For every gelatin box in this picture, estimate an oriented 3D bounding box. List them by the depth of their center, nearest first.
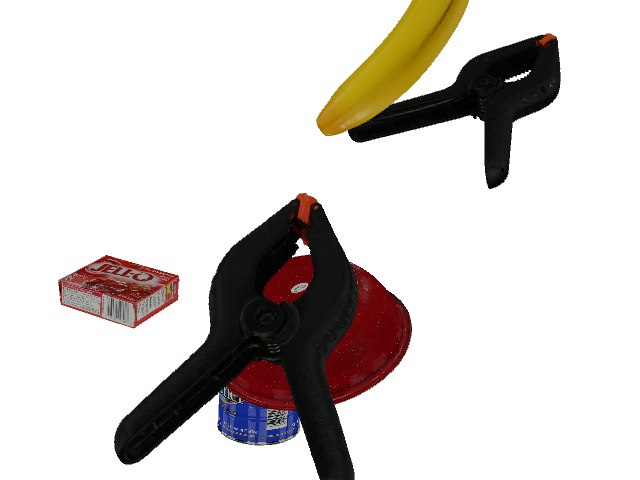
[{"bbox_3d":[-0.191,0.046,1.012,0.089,0.030,0.073,15,25,23],"label":"gelatin box"}]

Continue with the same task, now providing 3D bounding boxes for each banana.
[{"bbox_3d":[0.064,-0.150,0.761,0.070,0.197,0.037,-3,-39,46],"label":"banana"}]

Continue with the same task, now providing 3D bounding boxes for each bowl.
[{"bbox_3d":[-0.011,0.059,0.845,0.162,0.055,0.162,-9,33,6],"label":"bowl"}]

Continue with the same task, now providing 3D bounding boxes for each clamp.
[{"bbox_3d":[-0.018,0.055,0.548,0.120,0.171,0.039,20,-26,12],"label":"clamp"},{"bbox_3d":[0.151,-0.119,0.933,0.209,0.036,0.165,-33,42,-24],"label":"clamp"}]

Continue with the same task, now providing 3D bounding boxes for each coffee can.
[{"bbox_3d":[-0.072,0.161,1.292,0.103,0.140,0.103,3,17,-1],"label":"coffee can"}]
